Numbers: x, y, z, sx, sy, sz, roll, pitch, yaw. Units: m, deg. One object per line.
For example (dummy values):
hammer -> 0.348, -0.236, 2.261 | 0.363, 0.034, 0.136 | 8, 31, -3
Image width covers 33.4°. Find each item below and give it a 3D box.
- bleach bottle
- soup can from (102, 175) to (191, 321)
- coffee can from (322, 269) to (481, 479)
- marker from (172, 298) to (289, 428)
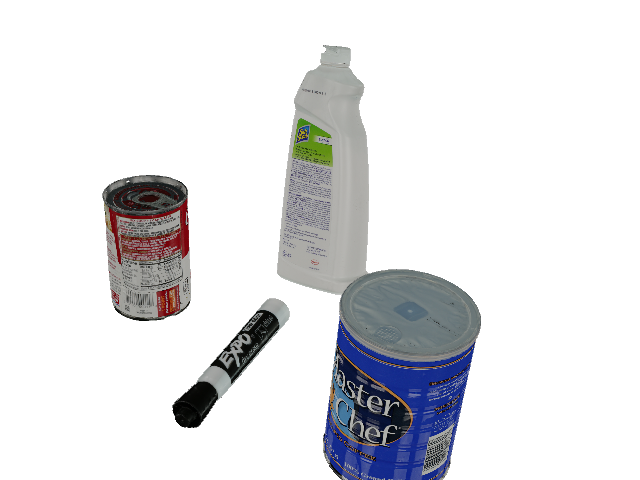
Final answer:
bleach bottle -> 0.012, -0.076, 1.124 | 0.103, 0.251, 0.067 | 15, 16, 35
soup can -> -0.141, 0.007, 0.874 | 0.068, 0.102, 0.068 | 1, 28, -1
coffee can -> 0.059, 0.107, 0.805 | 0.103, 0.140, 0.103 | 4, 33, -3
marker -> -0.052, 0.072, 0.633 | 0.020, 0.020, 0.121 | 0, 27, 27
